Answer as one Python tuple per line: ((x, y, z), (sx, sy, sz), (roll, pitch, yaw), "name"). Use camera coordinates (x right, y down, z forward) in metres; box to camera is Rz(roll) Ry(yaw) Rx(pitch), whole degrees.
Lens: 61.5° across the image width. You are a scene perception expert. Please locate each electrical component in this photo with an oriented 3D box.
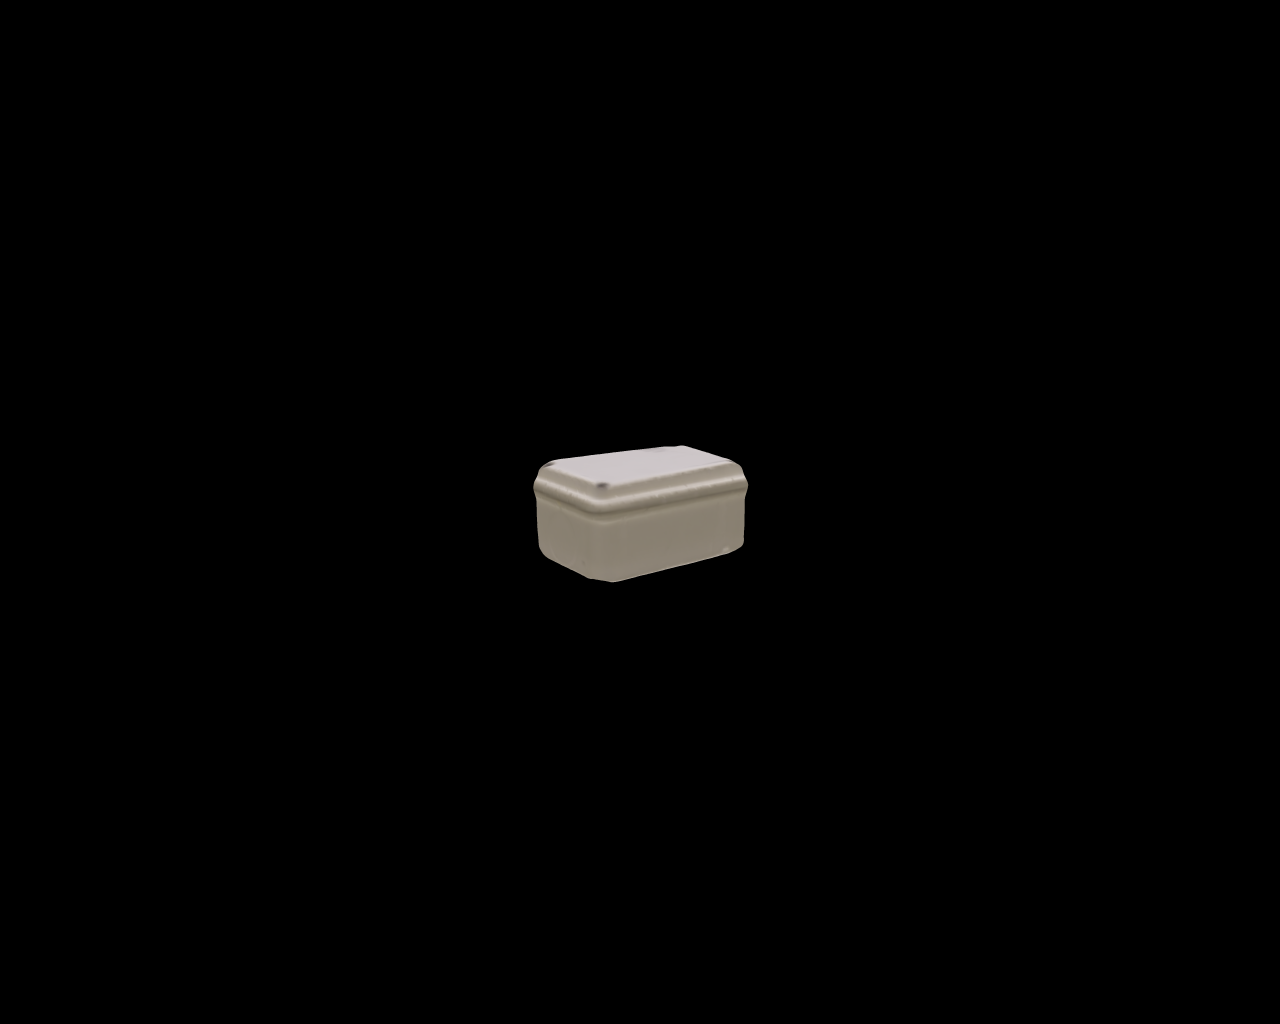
((0.001, -0.003, 0.650), (0.113, 0.057, 0.078), (-10, 18, -33), "electrical component")
